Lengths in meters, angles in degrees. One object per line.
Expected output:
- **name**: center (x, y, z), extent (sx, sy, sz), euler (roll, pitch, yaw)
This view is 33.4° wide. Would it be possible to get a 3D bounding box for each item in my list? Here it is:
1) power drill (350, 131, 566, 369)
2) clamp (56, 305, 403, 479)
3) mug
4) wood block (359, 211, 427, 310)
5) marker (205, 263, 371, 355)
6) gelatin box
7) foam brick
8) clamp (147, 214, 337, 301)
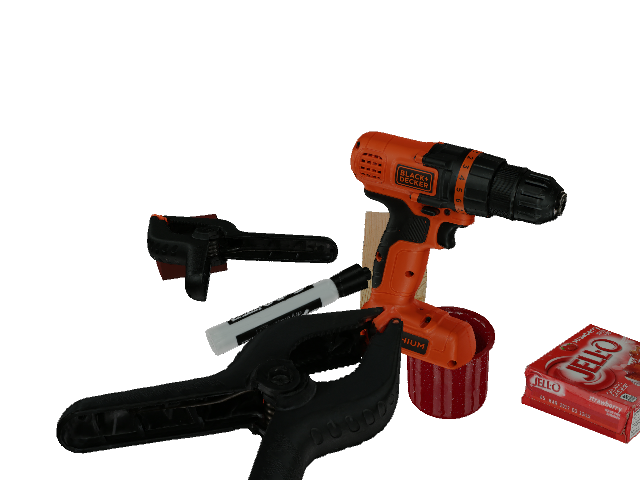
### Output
- **power drill**: center (0.106, 0.010, 0.900), extent (0.185, 0.188, 0.057), euler (18, 25, 27)
- **clamp**: center (-0.016, 0.082, 0.475), extent (0.171, 0.039, 0.120), euler (-24, 49, -30)
- **mug**: center (0.137, 0.121, 1.092), extent (0.093, 0.081, 0.117), euler (20, 40, 32)
- **wood block**: center (0.107, 0.039, 1.580), extent (0.091, 0.090, 0.206), euler (4, 25, 1)
- **marker**: center (-0.019, 0.045, 0.723), extent (0.121, 0.020, 0.020), euler (-23, 7, -16)
- **gelatin box**: center (0.183, 0.089, 0.681), extent (0.073, 0.030, 0.089), euler (20, 27, 37)
- **foam brick**: center (-0.151, 0.007, 1.230), extent (0.078, 0.053, 0.051), euler (-9, 28, -10)
- **clamp**: center (-0.111, 0.009, 1.029), extent (0.210, 0.036, 0.164), euler (14, 23, 42)
